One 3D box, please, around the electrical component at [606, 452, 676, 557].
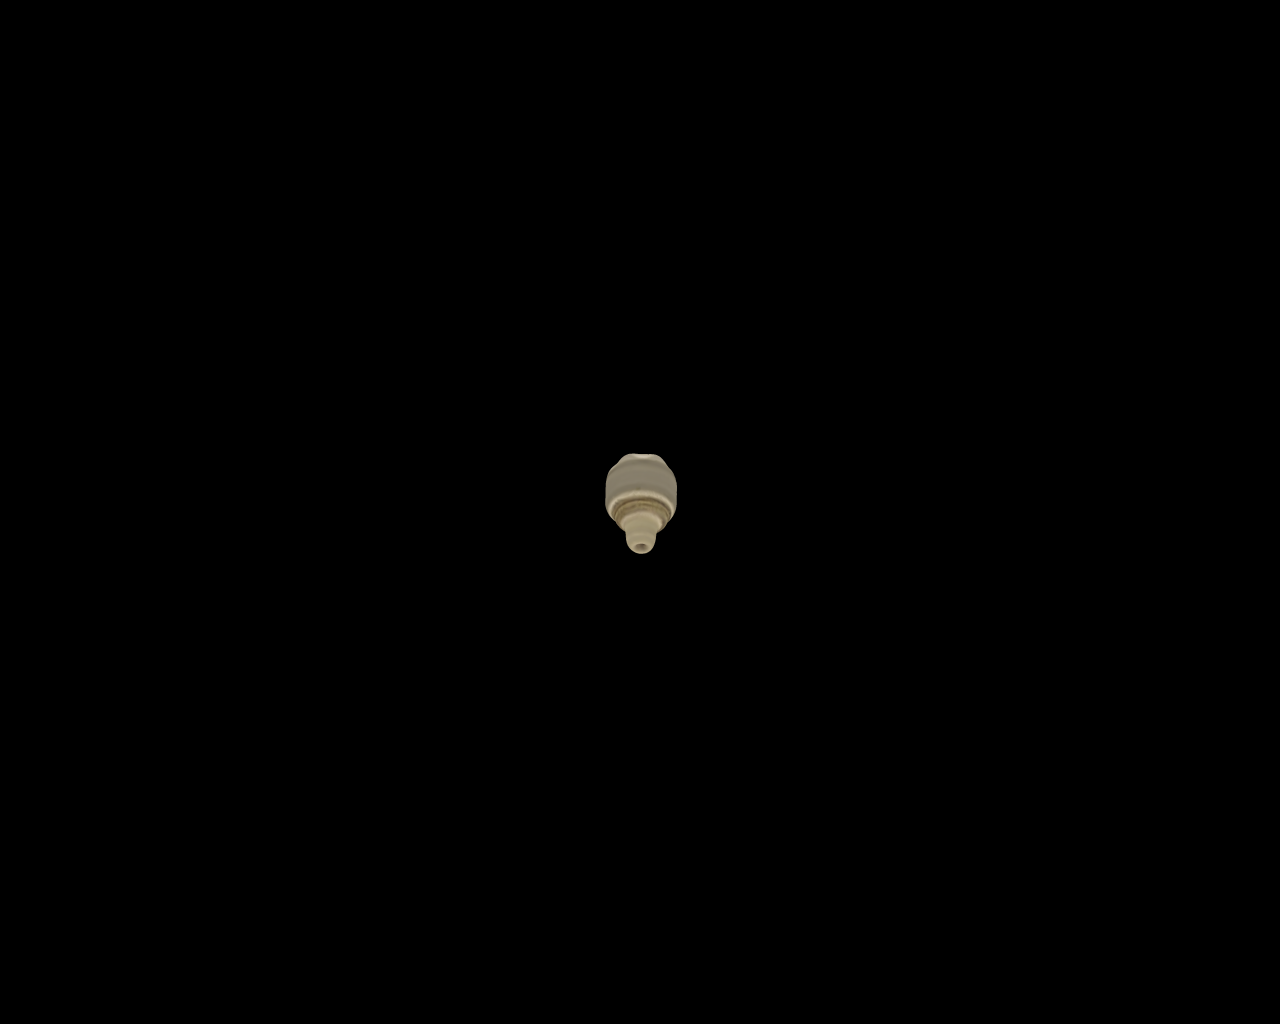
[{"bbox_3d":[0.001,-0.003,0.650,0.043,0.062,0.043,0,-37,0],"label":"electrical component"}]
